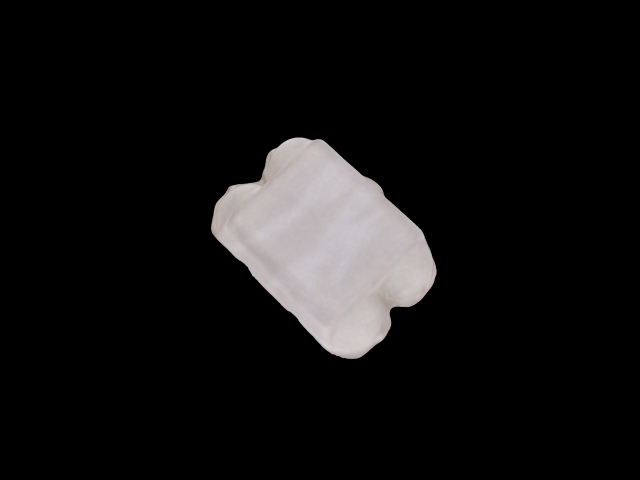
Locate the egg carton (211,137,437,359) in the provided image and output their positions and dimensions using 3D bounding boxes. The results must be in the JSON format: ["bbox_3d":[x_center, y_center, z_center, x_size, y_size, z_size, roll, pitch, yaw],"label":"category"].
[{"bbox_3d":[0.004,0.001,0.400,0.150,0.069,0.107,43,78,11],"label":"egg carton"}]
